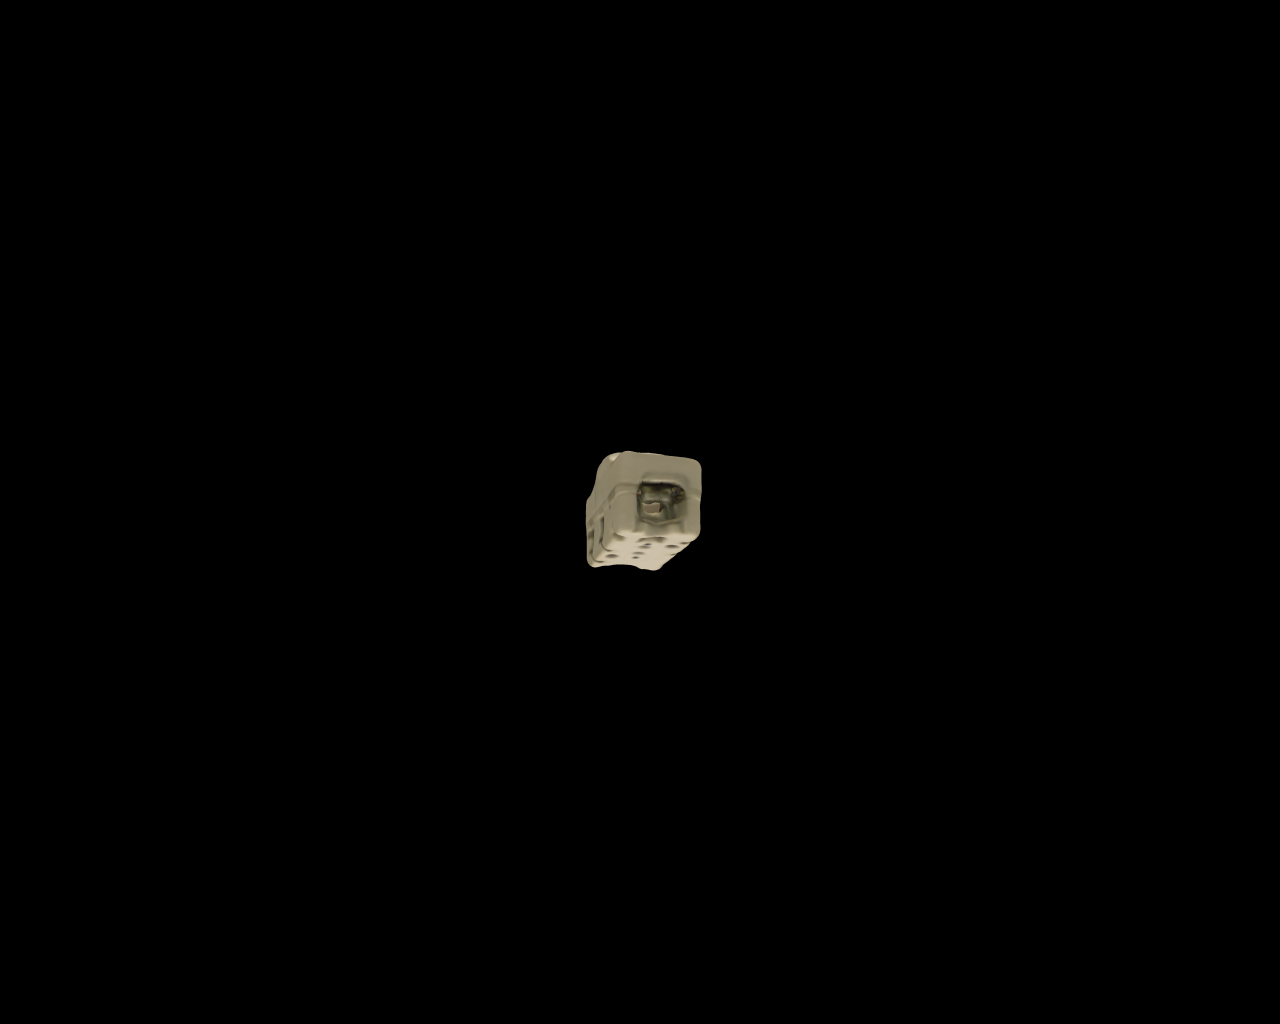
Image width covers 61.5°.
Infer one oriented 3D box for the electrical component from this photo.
[{"bbox_3d":[0.001,-0.003,0.650,0.050,0.056,0.089,5,-19,-15],"label":"electrical component"}]
